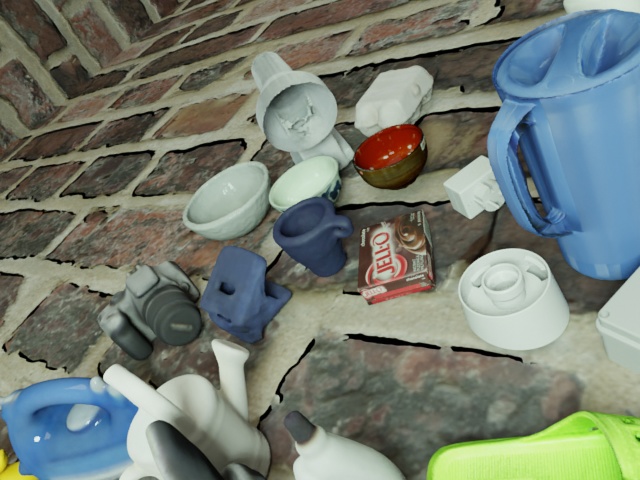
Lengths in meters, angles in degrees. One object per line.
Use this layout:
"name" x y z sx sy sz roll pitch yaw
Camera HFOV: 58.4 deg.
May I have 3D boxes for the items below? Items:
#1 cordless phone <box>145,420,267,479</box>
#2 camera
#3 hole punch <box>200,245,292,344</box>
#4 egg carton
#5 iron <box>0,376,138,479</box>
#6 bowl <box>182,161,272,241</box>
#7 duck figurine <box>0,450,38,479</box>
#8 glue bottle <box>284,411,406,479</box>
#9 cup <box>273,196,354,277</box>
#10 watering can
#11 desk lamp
"cordless phone" -0.079 0.236 0.463 0.094 0.185 0.147 -41 35 -11
"camera" -0.240 0.104 0.828 0.143 0.101 0.136 -42 36 -14
"hole punch" -0.110 0.072 0.774 0.108 0.091 0.101 14 55 47
"egg carton" 0.129 -0.237 0.985 0.107 0.070 0.150 3 48 41
"iron" -0.276 0.208 0.692 0.257 0.142 0.118 -17 37 21
"bowl" -0.143 -0.054 0.969 0.167 0.075 0.167 -21 36 16
"duck figurine" -0.429 0.312 0.734 0.104 0.086 0.077 -37 35 -6
"glue bottle" 0.015 0.187 0.460 0.078 0.174 0.037 -32 34 1
"cup" 0.007 0.003 0.763 0.117 0.095 0.092 -2 45 37
"watering can" -0.136 0.178 0.571 0.100 0.195 0.173 -7 42 33
"desk lamp" -0.035 -0.196 0.936 0.118 0.214 0.202 -31 34 2
